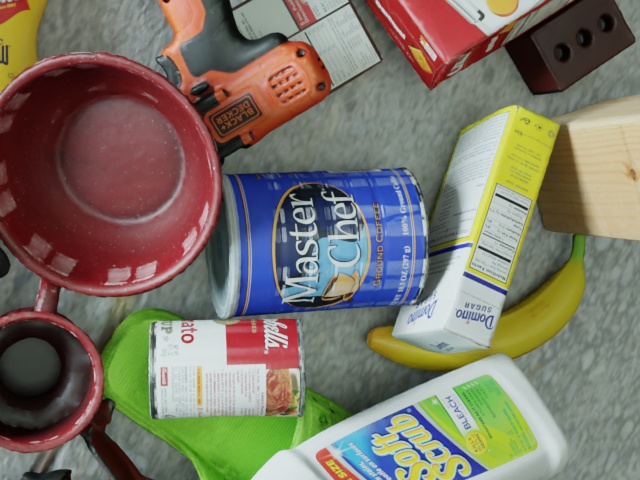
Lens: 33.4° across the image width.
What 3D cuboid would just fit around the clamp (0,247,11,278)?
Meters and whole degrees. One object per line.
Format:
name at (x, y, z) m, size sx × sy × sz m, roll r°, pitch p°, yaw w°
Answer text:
clamp at (-0.271, -0.017, 0.709) m, size 0.039 × 0.120 × 0.171 m, roll -33°, pitch 79°, yaw -40°

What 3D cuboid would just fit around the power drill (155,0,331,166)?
power drill at (-0.110, -0.134, 0.730) m, size 0.184 × 0.057 × 0.187 m, roll -29°, pitch 103°, yaw 12°

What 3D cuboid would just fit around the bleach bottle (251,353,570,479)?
bleach bottle at (0.049, 0.167, 0.744) m, size 0.250 × 0.068 × 0.102 m, roll -20°, pitch 67°, yaw -28°

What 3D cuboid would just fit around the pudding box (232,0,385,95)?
pudding box at (-0.023, -0.141, 0.784) m, size 0.113 × 0.039 × 0.090 m, roll -31°, pitch 101°, yaw -9°

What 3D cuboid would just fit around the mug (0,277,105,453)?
mug at (-0.195, 0.078, 0.728) m, size 0.093 × 0.082 × 0.117 m, roll 9°, pitch 91°, yaw -15°

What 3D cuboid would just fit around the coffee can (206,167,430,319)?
coffee can at (-0.005, 0.001, 0.763) m, size 0.140 × 0.103 × 0.103 m, roll -3°, pitch 94°, yaw -15°

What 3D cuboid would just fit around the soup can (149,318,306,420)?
soup can at (-0.063, 0.088, 0.725) m, size 0.102 × 0.068 × 0.068 m, roll 0°, pitch 93°, yaw -6°

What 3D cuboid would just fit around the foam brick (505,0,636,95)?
foam brick at (0.195, -0.155, 0.833) m, size 0.078 × 0.051 × 0.053 m, roll -35°, pitch 102°, yaw -11°

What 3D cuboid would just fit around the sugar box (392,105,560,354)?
sugar box at (0.114, -0.005, 0.783) m, size 0.048 × 0.093 × 0.176 m, roll 21°, pitch 76°, yaw -15°

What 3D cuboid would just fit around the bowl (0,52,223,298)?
bowl at (-0.138, -0.046, 0.700) m, size 0.162 × 0.055 × 0.162 m, roll 2°, pitch 108°, yaw 6°

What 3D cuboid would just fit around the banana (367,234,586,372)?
banana at (0.135, 0.064, 0.840) m, size 0.197 × 0.037 × 0.069 m, roll -24°, pitch 84°, yaw -13°

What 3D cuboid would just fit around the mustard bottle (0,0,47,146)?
mustard bottle at (-0.231, -0.157, 0.716) m, size 0.096 × 0.058 × 0.191 m, roll -1°, pitch 93°, yaw -29°

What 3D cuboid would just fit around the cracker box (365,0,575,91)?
cracker box at (0.125, -0.235, 0.783) m, size 0.213 × 0.072 × 0.164 m, roll -33°, pitch 83°, yaw -10°

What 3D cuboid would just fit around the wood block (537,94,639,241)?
wood block at (0.237, -0.055, 0.770) m, size 0.090 × 0.206 × 0.091 m, roll -19°, pitch 98°, yaw -13°
